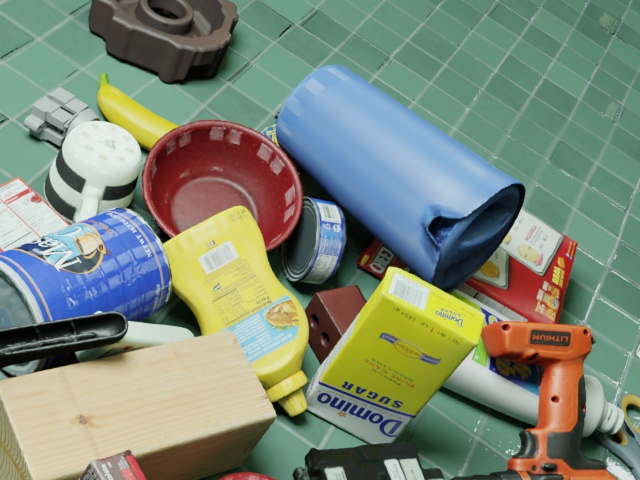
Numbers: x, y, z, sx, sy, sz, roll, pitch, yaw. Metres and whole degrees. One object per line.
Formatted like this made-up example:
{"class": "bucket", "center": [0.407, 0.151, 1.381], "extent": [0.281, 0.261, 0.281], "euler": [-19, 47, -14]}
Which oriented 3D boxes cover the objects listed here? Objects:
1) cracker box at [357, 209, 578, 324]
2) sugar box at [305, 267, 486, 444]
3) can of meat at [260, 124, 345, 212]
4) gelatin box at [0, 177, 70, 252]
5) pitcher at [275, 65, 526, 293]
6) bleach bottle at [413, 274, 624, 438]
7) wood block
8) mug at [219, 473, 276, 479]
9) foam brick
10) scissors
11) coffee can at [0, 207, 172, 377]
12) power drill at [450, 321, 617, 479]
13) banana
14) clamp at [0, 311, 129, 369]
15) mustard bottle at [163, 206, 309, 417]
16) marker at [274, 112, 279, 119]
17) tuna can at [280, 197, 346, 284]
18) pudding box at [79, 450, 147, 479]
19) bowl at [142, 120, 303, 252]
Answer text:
{"class": "cracker box", "center": [0.165, 0.016, 1.168], "extent": [0.213, 0.072, 0.164], "euler": [30, 41, 0]}
{"class": "sugar box", "center": [0.061, 0.108, 0.938], "extent": [0.093, 0.176, 0.048], "euler": [28, 40, -3]}
{"class": "can of meat", "center": [-0.016, -0.078, 1.166], "extent": [0.101, 0.058, 0.084], "euler": [3, 46, -28]}
{"class": "gelatin box", "center": [-0.274, -0.008, 0.967], "extent": [0.089, 0.030, 0.073], "euler": [42, 43, 10]}
{"class": "pitcher", "center": [0.077, -0.067, 1.065], "extent": [0.144, 0.149, 0.243], "euler": [-37, 63, -25]}
{"class": "bleach bottle", "center": [0.193, 0.126, 1.079], "extent": [0.250, 0.068, 0.102], "euler": [26, 51, -7]}
{"class": "wood block", "center": [-0.152, 0.148, 0.842], "extent": [0.205, 0.090, 0.091], "euler": [-9, 56, -36]}
{"class": "mug", "center": [-0.068, 0.235, 0.819], "extent": [0.117, 0.093, 0.081], "euler": [-5, 35, 15]}
{"class": "foam brick", "center": [0.024, 0.092, 1.027], "extent": [0.051, 0.053, 0.078], "euler": [-9, 54, -36]}
{"class": "scissors", "center": [0.345, 0.235, 1.099], "extent": [0.096, 0.016, 0.202], "euler": [-16, 58, -34]}
{"class": "coffee can", "center": [-0.210, 0.042, 0.901], "extent": [0.103, 0.103, 0.140], "euler": [46, 43, 16]}
{"class": "power drill", "center": [0.192, 0.172, 0.996], "extent": [0.184, 0.057, 0.187], "euler": [4, 77, -19]}
{"class": "banana", "center": [-0.159, -0.116, 1.128], "extent": [0.198, 0.037, 0.069], "euler": [29, 51, -1]}
{"class": "clamp", "center": [-0.267, 0.074, 0.771], "extent": [0.164, 0.210, 0.036], "euler": [50, 17, -50]}
{"class": "mustard bottle", "center": [-0.065, 0.072, 0.964], "extent": [0.096, 0.058, 0.191], "euler": [-28, 86, -15]}
{"class": "marker", "center": [-0.002, -0.110, 1.231], "extent": [0.121, 0.020, 0.020], "euler": [36, 42, 5]}
{"class": "tuna can", "center": [-0.007, 0.001, 1.071], "extent": [0.033, 0.086, 0.086], "euler": [9, 46, -25]}
{"class": "pudding box", "center": [-0.147, 0.217, 0.759], "extent": [0.039, 0.114, 0.090], "euler": [-11, 56, -41]}
{"class": "bowl", "center": [-0.100, -0.039, 1.063], "extent": [0.162, 0.055, 0.162], "euler": [8, 58, -13]}
